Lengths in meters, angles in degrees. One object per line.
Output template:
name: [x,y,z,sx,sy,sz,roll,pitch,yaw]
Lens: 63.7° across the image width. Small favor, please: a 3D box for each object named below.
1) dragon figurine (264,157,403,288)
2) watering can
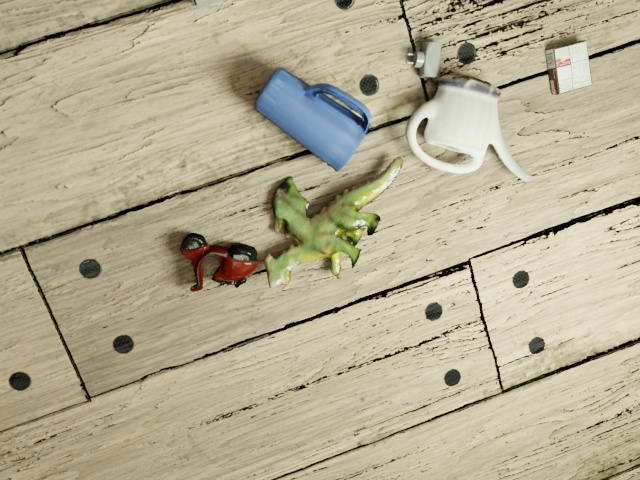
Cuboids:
dragon figurine: [0.004,-0.061,1.205,0.242,0.122,0.411,28,87,-5]
watering can: [0.369,-0.262,1.216,0.347,0.105,0.223,10,99,-15]
